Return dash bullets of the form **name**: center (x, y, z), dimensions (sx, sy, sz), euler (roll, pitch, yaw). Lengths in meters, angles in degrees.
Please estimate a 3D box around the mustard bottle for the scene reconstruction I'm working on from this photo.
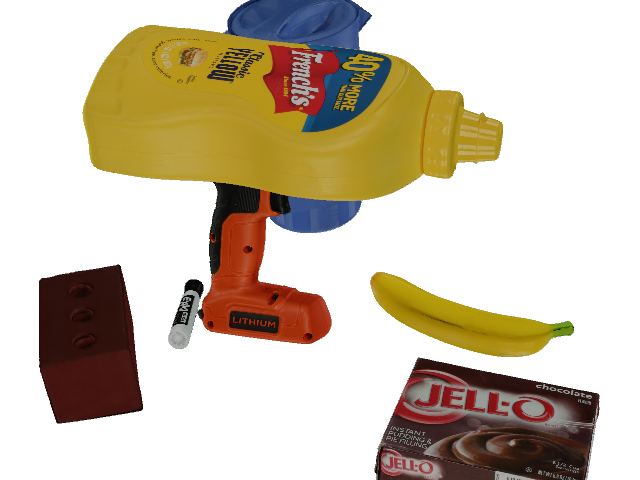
- **mustard bottle**: center (-0.009, -0.060, 0.514), dimensions (0.192, 0.058, 0.096), euler (9, 38, 13)

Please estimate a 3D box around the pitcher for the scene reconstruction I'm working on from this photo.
- **pitcher**: center (-0.027, -0.129, 1.124), dimensions (0.149, 0.243, 0.144), euler (8, 38, 19)

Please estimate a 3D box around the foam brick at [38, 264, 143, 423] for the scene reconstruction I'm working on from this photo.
- **foam brick**: center (-0.139, 0.062, 0.643), dimensions (0.053, 0.051, 0.078), euler (-10, 41, -8)

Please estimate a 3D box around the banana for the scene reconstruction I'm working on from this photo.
- **banana**: center (0.116, 0.067, 0.936), dimensions (0.198, 0.037, 0.069), euler (16, 14, 30)

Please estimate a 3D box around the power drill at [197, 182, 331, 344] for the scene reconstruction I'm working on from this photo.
- **power drill**: center (-0.030, -0.016, 0.842), dimensions (0.185, 0.188, 0.057), euler (5, 16, 21)

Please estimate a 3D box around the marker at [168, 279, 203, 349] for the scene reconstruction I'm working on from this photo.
- **marker**: center (-0.125, 0.066, 1.001), dimensions (0.020, 0.020, 0.121), euler (0, 21, 1)

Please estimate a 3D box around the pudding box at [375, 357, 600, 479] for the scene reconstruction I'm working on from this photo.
- **pudding box**: center (0.097, 0.114, 0.608), dimensions (0.113, 0.039, 0.090), euler (12, 30, 14)
